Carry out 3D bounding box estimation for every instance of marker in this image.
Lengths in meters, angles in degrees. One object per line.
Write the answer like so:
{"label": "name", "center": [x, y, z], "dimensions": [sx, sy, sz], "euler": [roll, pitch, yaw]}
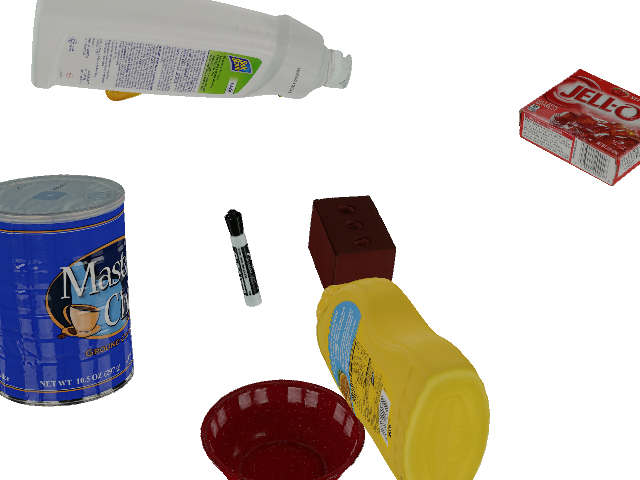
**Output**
{"label": "marker", "center": [-0.087, 0.020, 1.202], "dimensions": [0.020, 0.121, 0.020], "euler": [-9, 28, 5]}

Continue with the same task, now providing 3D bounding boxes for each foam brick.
{"label": "foam brick", "center": [0.025, 0.006, 0.892], "dimensions": [0.053, 0.051, 0.078], "euler": [-4, 39, -16]}

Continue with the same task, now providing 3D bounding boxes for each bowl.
{"label": "bowl", "center": [-0.037, 0.208, 1.059], "dimensions": [0.162, 0.055, 0.162], "euler": [1, 30, -1]}

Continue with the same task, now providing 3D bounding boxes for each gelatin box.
{"label": "gelatin box", "center": [0.204, -0.087, 0.792], "dimensions": [0.073, 0.030, 0.089], "euler": [-34, 51, -28]}

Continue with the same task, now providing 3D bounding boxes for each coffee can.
{"label": "coffee can", "center": [-0.189, 0.033, 0.765], "dimensions": [0.103, 0.140, 0.103], "euler": [0, 18, 0]}

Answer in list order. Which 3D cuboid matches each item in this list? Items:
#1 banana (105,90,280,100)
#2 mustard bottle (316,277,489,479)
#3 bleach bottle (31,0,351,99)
{"label": "banana", "center": [-0.129, -0.175, 1.079], "dimensions": [0.197, 0.070, 0.037], "euler": [-7, -39, -29]}
{"label": "mustard bottle", "center": [0.041, 0.079, 0.700], "dimensions": [0.058, 0.096, 0.192], "euler": [-9, 27, -18]}
{"label": "bleach bottle", "center": [-0.101, -0.152, 0.860], "dimensions": [0.250, 0.068, 0.103], "euler": [7, -26, -13]}
